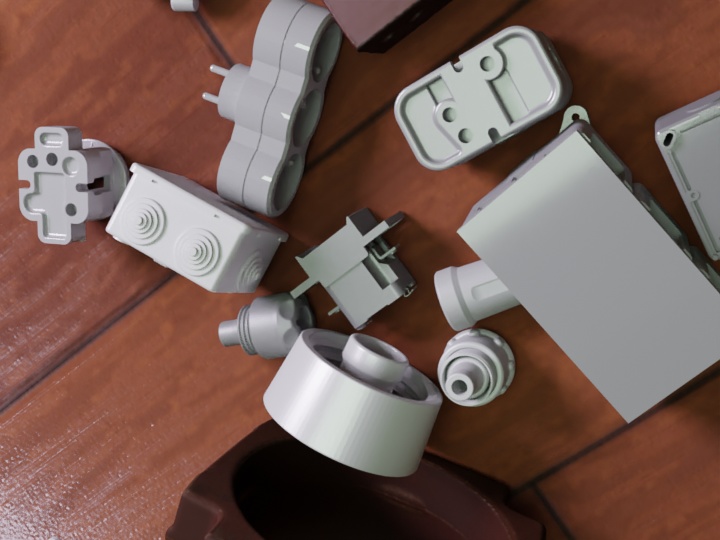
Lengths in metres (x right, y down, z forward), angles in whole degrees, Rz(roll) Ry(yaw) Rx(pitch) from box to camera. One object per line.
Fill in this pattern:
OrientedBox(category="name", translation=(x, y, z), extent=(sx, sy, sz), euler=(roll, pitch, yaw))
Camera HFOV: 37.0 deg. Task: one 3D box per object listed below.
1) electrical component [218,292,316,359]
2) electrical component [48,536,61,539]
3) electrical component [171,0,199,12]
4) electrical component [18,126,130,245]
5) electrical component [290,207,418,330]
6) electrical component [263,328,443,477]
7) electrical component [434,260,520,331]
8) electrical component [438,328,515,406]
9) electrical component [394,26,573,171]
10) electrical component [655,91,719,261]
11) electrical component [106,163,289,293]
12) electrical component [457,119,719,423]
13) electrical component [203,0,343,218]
OrientedBox(category="electrical component", translation=(-0.064, 0.039, 0.725), extent=(0.062, 0.043, 0.043), euler=(-10, 96, 21))
OrientedBox(category="electrical component", translation=(-0.237, 0.269, 0.821), extent=(0.100, 0.048, 0.099), euler=(41, 109, 8))
OrientedBox(category="electrical component", translation=(-0.134, -0.203, 0.704), extent=(0.055, 0.048, 0.066), euler=(3, 101, 10))
OrientedBox(category="electrical component", translation=(-0.196, -0.060, 0.744), extent=(0.058, 0.057, 0.078), euler=(4, 101, 18))
OrientedBox(category="electrical component", translation=(0.000, 0.000, 0.698), extent=(0.081, 0.042, 0.063), euler=(-37, 90, 21))
OrientedBox(category="electrical component", translation=(0.000, 0.075, 0.678), extent=(0.108, 0.108, 0.060), euler=(27, 101, 12))
OrientedBox(category="electrical component", translation=(0.075, 0.013, 0.676), extent=(0.046, 0.040, 0.040), euler=(-20, 93, 15))
OrientedBox(category="electrical component", translation=(0.069, 0.065, 0.675), extent=(0.048, 0.062, 0.048), euler=(3, 101, 18))
OrientedBox(category="electrical component", translation=(0.076, -0.102, 0.644), extent=(0.095, 0.059, 0.053), euler=(-28, 90, 21))
OrientedBox(category="electrical component", translation=(0.214, -0.053, 0.609), extent=(0.062, 0.061, 0.096), euler=(-24, 99, 20))
OrientedBox(category="electrical component", translation=(-0.105, -0.024, 0.699), extent=(0.100, 0.100, 0.048), euler=(29, 95, 11))
OrientedBox(category="electrical component", translation=(0.142, -0.002, 0.627), extent=(0.089, 0.061, 0.150), euler=(-41, 94, 21))
OrientedBox(category="electrical component", translation=(-0.067, -0.110, 0.694), extent=(0.074, 0.052, 0.138), euler=(22, 107, 14))
